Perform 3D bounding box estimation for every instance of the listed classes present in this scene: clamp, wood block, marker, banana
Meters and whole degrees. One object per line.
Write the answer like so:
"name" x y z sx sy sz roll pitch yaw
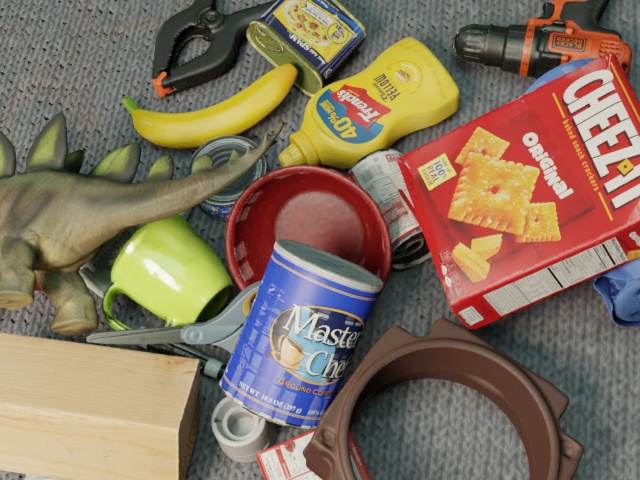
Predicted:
"clamp" -0.108 -0.238 1.188 0.165 0.036 0.210 24 69 16
"wood block" -0.217 0.154 0.954 0.206 0.090 0.090 7 37 3
"marker" -0.123 0.114 1.027 0.121 0.020 0.020 21 68 16
"banana" -0.116 -0.136 1.125 0.198 0.037 0.069 -9 91 11

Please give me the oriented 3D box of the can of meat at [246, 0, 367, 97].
"can of meat" -0.013 -0.219 1.142 0.102 0.057 0.084 42 72 -1

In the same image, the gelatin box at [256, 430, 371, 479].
"gelatin box" -0.004 0.211 0.957 0.089 0.030 0.073 -22 65 -4

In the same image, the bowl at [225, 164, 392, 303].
"bowl" -0.007 0.001 1.021 0.162 0.055 0.162 4 107 12

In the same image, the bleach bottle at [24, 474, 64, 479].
"bleach bottle" -0.247 0.310 0.925 0.102 0.068 0.251 -12 60 5

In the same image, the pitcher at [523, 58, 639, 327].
"pitcher" 0.289 -0.051 1.002 0.145 0.149 0.243 -32 59 16

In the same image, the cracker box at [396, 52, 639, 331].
"cracker box" 0.191 -0.042 0.924 0.214 0.072 0.164 -26 57 17

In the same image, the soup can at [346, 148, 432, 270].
"soup can" 0.074 -0.031 1.044 0.068 0.068 0.102 -25 63 -5

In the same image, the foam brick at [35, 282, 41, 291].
"foam brick" -0.285 0.008 1.082 0.053 0.051 0.078 -3 64 5

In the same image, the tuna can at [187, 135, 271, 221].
"tuna can" -0.093 -0.065 1.102 0.086 0.034 0.086 -3 64 6

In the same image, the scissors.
"scissors" -0.105 0.070 0.987 0.201 0.016 0.096 14 99 -17

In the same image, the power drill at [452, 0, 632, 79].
"power drill" 0.246 -0.255 1.139 0.184 0.057 0.187 11 69 9

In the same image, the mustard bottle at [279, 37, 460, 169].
"mustard bottle" 0.042 -0.127 1.102 0.191 0.058 0.096 -32 65 -8

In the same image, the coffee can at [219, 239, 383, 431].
"coffee can" -0.017 0.083 0.948 0.103 0.102 0.140 25 98 18
